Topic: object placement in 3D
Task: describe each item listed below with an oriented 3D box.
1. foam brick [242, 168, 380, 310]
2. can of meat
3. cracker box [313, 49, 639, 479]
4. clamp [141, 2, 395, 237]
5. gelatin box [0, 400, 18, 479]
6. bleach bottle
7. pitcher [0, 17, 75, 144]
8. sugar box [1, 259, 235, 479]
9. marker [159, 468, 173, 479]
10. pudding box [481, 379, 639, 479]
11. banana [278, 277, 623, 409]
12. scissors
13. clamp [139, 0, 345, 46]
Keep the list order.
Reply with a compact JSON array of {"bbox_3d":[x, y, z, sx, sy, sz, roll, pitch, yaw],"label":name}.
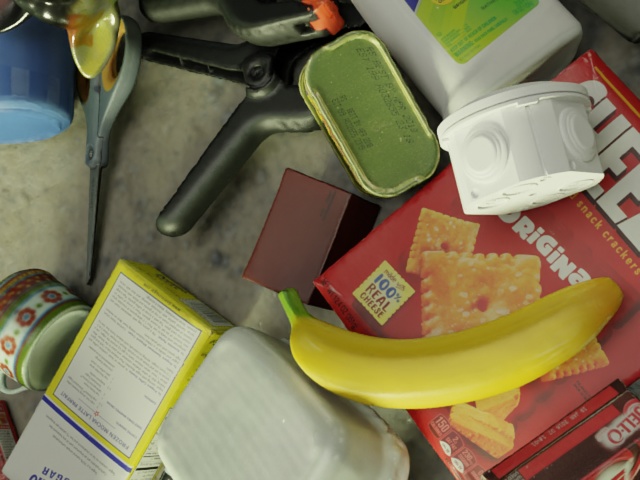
[{"bbox_3d":[-0.005,0.001,0.692,0.053,0.051,0.078,23,91,25],"label":"foam brick"},{"bbox_3d":[0.030,-0.075,0.650,0.057,0.084,0.102,-30,94,2],"label":"can of meat"},{"bbox_3d":[0.127,0.023,0.615,0.214,0.072,0.164,-41,67,12],"label":"cracker box"},{"bbox_3d":[-0.042,-0.114,0.738,0.210,0.036,0.164,-27,64,15],"label":"clamp"},{"bbox_3d":[-0.263,0.171,0.792,0.089,0.030,0.073,-32,69,16],"label":"gelatin box"},{"bbox_3d":[0.045,-0.183,0.669,0.102,0.068,0.251,-37,74,-10],"label":"bleach bottle"},{"bbox_3d":[-0.252,-0.199,0.805,0.144,0.149,0.243,-1,81,-17],"label":"pitcher"},{"bbox_3d":[-0.139,0.112,0.738,0.093,0.048,0.176,34,99,26],"label":"sugar box"},{"bbox_3d":[-0.106,0.176,0.725,0.020,0.020,0.121,27,92,26],"label":"marker"},{"bbox_3d":[0.131,0.134,0.555,0.090,0.113,0.039,-31,54,-13],"label":"pudding box"},{"bbox_3d":[0.062,0.056,0.577,0.198,0.037,0.069,-2,81,23],"label":"banana"},{"bbox_3d":[-0.154,-0.075,0.776,0.096,0.016,0.202,-22,69,51],"label":"scissors"},{"bbox_3d":[-0.053,-0.171,0.729,0.120,0.039,0.172,-49,47,7],"label":"clamp"}]
